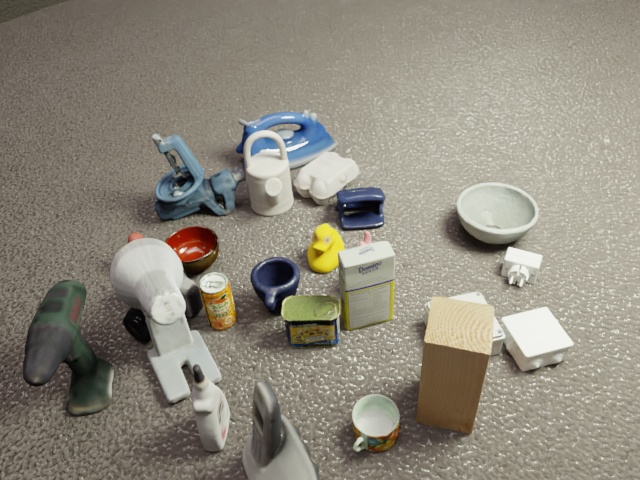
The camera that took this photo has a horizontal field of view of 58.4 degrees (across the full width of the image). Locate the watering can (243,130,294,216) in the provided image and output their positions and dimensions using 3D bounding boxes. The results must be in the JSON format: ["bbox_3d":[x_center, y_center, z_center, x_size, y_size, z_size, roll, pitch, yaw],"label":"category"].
[{"bbox_3d":[-0.113,-0.153,1.278,0.101,0.194,0.172,-27,47,-23],"label":"watering can"}]

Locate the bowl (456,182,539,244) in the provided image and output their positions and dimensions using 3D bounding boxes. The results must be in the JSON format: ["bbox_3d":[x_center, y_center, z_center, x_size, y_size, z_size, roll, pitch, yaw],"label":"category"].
[{"bbox_3d":[0.368,-0.044,1.207,0.167,0.075,0.167,-2,42,2],"label":"bowl"}]

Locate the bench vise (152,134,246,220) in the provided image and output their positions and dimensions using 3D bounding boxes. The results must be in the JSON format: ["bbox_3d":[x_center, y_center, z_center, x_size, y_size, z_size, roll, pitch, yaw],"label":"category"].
[{"bbox_3d":[-0.281,-0.154,1.274,0.208,0.220,0.121,-23,45,-19],"label":"bench vise"}]

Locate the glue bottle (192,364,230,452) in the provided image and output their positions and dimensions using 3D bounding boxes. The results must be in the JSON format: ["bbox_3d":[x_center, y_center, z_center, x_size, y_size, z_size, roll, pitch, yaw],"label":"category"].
[{"bbox_3d":[-0.169,0.243,0.861,0.037,0.173,0.078,-3,42,2],"label":"glue bottle"}]

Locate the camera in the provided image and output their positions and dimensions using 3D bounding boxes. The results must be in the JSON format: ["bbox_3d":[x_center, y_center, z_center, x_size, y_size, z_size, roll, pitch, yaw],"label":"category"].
[{"bbox_3d":[-0.315,0.111,1.073,0.142,0.101,0.137,18,47,23],"label":"camera"}]

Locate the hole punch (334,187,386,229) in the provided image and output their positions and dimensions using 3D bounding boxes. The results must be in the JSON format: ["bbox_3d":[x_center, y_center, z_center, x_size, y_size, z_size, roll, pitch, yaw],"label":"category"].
[{"bbox_3d":[0.087,-0.087,1.265,0.108,0.091,0.101,-5,42,-1],"label":"hole punch"}]

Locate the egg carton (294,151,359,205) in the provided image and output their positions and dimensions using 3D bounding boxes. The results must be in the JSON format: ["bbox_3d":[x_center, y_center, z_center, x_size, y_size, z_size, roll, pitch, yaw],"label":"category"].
[{"bbox_3d":[0.017,-0.148,1.355,0.107,0.069,0.150,26,50,30],"label":"egg carton"}]

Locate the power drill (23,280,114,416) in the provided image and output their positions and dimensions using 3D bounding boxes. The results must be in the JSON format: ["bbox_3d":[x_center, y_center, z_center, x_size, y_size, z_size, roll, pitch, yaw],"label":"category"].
[{"bbox_3d":[-0.400,0.185,0.918,0.075,0.209,0.229,-11,42,-7],"label":"power drill"}]

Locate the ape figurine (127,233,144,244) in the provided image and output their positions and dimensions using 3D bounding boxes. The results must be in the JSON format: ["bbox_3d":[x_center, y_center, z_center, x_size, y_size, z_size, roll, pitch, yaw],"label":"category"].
[{"bbox_3d":[-0.371,0.026,1.179,0.076,0.092,0.078,21,48,26],"label":"ape figurine"}]

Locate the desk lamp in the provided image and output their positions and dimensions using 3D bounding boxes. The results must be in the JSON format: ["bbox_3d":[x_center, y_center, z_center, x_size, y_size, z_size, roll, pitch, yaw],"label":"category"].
[{"bbox_3d":[-0.260,0.126,0.968,0.118,0.214,0.202,-24,46,-20],"label":"desk lamp"}]

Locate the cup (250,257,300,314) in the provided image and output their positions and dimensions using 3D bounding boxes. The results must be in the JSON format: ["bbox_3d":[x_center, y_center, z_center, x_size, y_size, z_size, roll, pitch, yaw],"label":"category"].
[{"bbox_3d":[-0.081,0.103,1.067,0.091,0.095,0.117,1,42,6],"label":"cup"}]

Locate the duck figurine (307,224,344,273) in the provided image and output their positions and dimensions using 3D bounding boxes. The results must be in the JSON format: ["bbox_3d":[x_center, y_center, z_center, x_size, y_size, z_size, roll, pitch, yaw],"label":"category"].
[{"bbox_3d":[0.011,0.004,1.175,0.077,0.086,0.105,10,44,16],"label":"duck figurine"}]

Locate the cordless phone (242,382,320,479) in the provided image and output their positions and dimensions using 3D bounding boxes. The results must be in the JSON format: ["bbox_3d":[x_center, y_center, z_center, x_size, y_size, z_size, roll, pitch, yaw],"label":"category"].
[{"bbox_3d":[-0.058,0.293,0.788,0.094,0.185,0.147,-23,45,-20],"label":"cordless phone"}]

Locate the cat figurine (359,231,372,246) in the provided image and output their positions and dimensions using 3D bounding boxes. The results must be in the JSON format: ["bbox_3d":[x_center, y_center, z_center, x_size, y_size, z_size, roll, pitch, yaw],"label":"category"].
[{"bbox_3d":[0.092,0.039,1.107,0.067,0.118,0.128,0,42,5],"label":"cat figurine"}]

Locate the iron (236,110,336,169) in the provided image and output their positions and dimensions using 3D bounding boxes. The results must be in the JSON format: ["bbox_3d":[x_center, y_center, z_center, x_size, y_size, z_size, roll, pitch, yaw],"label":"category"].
[{"bbox_3d":[-0.083,-0.265,1.439,0.258,0.142,0.118,-16,43,-13],"label":"iron"}]
